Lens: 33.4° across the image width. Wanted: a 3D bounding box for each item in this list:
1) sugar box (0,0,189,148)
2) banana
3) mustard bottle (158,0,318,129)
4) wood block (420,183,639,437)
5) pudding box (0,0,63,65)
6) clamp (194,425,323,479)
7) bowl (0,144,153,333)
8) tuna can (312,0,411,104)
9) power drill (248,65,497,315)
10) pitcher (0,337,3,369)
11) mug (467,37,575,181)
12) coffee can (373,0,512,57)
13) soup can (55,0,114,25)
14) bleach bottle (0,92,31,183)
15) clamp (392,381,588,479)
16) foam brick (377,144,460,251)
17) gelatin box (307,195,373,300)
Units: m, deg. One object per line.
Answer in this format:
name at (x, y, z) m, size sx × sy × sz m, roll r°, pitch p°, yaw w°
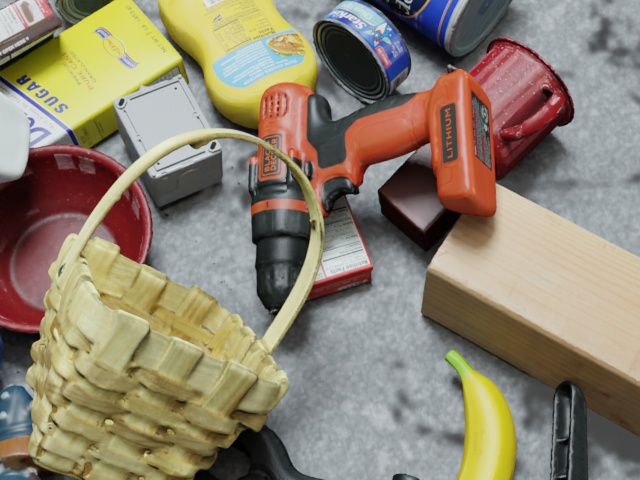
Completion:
sugar box at (-0.211, -0.127, 0.910) m, size 0.176 × 0.048 × 0.093 m, roll -35°, pitch 67°, yaw -15°
banana at (0.097, 0.179, 0.758) m, size 0.070 × 0.037 × 0.197 m, roll 13°, pitch 66°, yaw 16°
mustard bottle at (-0.056, -0.152, 0.909) m, size 0.096 × 0.058 × 0.192 m, roll -25°, pitch 66°, yaw -16°
wood block at (0.186, 0.054, 0.784) m, size 0.206 × 0.090 × 0.090 m, roll 30°, pitch 68°, yaw 15°
pudding box at (-0.268, -0.172, 0.901) m, size 0.090 × 0.114 × 0.039 m, roll -33°, pitch 107°, yaw -13°
clamp at (-0.047, 0.190, 0.754) m, size 0.172 × 0.039 × 0.120 m, roll 30°, pitch 59°, yaw 22°
bowl at (-0.208, 0.007, 0.841) m, size 0.162 × 0.055 × 0.162 m, roll -1°, pitch 64°, yaw 2°
tuna can at (0.035, -0.158, 0.893) m, size 0.086 × 0.086 × 0.033 m, roll 40°, pitch 70°, yaw 19°
power drill at (0.032, -0.042, 0.782) m, size 0.188 × 0.057 × 0.184 m, roll -8°, pitch 72°, yaw 27°
pitcher at (-0.364, 0.068, 0.786) m, size 0.243 × 0.149 × 0.144 m, roll 27°, pitch 54°, yaw 12°
mug at (0.148, -0.100, 0.850) m, size 0.081 × 0.117 × 0.093 m, roll -44°, pitch 114°, yaw -12°
coffee can at (0.090, -0.238, 0.919) m, size 0.140 × 0.103 × 0.102 m, roll 38°, pitch 71°, yaw 18°
soup can at (-0.210, -0.251, 0.958) m, size 0.068 × 0.068 × 0.102 m, roll -13°, pitch 65°, yaw -4°
bleach bottle at (-0.353, -0.067, 0.829) m, size 0.251 × 0.102 × 0.068 m, roll -9°, pitch 67°, yaw 25°
clamp at (0.164, 0.207, 0.722) m, size 0.164 × 0.036 × 0.210 m, roll -30°, pitch 82°, yaw -26°
foam brick at (0.090, -0.040, 0.847) m, size 0.051 × 0.053 × 0.078 m, roll 41°, pitch 80°, yaw 18°
gelatin box at (-0.006, 0.001, 0.850) m, size 0.073 × 0.030 × 0.089 m, roll -17°, pitch 65°, yaw -7°
